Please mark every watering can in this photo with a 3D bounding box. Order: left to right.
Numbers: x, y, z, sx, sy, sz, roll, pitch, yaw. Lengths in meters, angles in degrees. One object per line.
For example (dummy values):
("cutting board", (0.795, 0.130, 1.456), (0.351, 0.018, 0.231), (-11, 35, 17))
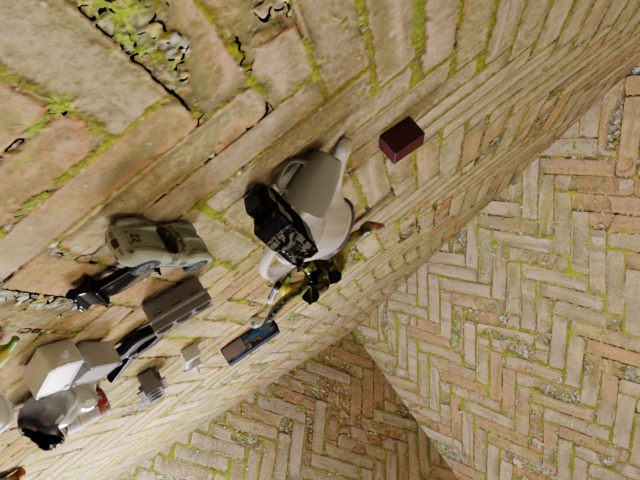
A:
("watering can", (0.003, -0.053, 1.045), (0.343, 0.105, 0.225), (-54, 159, 21))

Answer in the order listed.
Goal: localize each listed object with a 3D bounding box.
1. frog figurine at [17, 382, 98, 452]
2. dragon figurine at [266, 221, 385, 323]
("frog figurine", (-0.528, 0.332, 1.054), (0.163, 0.122, 0.134), (-73, -173, -49))
("dragon figurine", (0.019, 0.079, 1.466), (0.405, 0.123, 0.244), (-42, 171, 23))
